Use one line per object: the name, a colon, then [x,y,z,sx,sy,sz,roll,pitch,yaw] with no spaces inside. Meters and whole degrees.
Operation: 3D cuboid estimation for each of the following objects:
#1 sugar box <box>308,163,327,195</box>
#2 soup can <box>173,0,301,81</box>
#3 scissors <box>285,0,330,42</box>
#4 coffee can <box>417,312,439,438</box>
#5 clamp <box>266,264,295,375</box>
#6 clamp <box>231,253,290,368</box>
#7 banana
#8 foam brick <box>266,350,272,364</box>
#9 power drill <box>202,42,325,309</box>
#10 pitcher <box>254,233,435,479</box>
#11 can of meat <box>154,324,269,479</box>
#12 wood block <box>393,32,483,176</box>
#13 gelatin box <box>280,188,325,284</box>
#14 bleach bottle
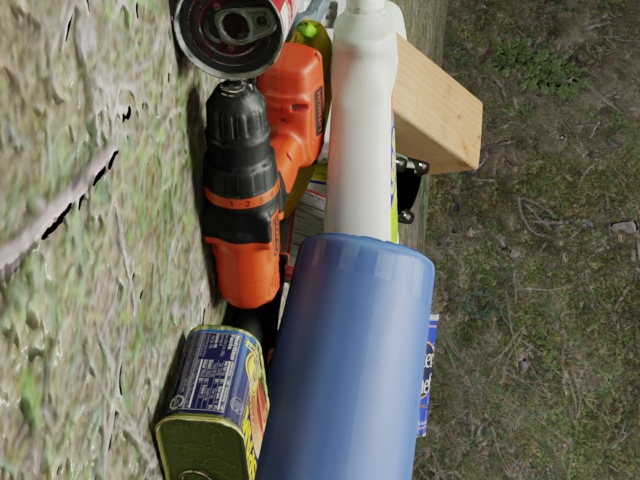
sugar box: [0.014,-0.048,1.115,0.093,0.048,0.176,82,26,-51]
soup can: [-0.047,-0.155,0.678,0.102,0.068,0.068,-75,165,-52]
scissors: [-0.005,-0.196,0.984,0.201,0.016,0.096,-59,161,-47]
coffee can: [0.078,0.148,1.223,0.102,0.103,0.140,13,83,-80]
clamp: [-0.030,0.124,0.906,0.164,0.036,0.210,-67,169,-75]
clamp: [-0.053,0.082,0.841,0.171,0.039,0.120,-72,176,-52]
banana: [-0.017,-0.112,0.922,0.069,0.037,0.198,-43,149,-45]
foam brick: [-0.020,0.133,1.011,0.051,0.053,0.078,-67,159,-65]
power drill: [-0.042,-0.071,0.789,0.187,0.057,0.184,-70,166,-49]
pitcher: [0.018,0.125,0.821,0.149,0.144,0.243,-8,-112,62]
can of meat: [-0.068,0.119,0.707,0.084,0.057,0.102,-80,170,-47]
wood block: [0.098,-0.153,1.227,0.205,0.091,0.090,26,65,-49]
gelatin box: [-0.007,0.001,0.995,0.073,0.030,0.089,20,67,-34]
bleach bottle: [0.035,-0.088,0.893,0.102,0.068,0.251,-78,169,-59]
